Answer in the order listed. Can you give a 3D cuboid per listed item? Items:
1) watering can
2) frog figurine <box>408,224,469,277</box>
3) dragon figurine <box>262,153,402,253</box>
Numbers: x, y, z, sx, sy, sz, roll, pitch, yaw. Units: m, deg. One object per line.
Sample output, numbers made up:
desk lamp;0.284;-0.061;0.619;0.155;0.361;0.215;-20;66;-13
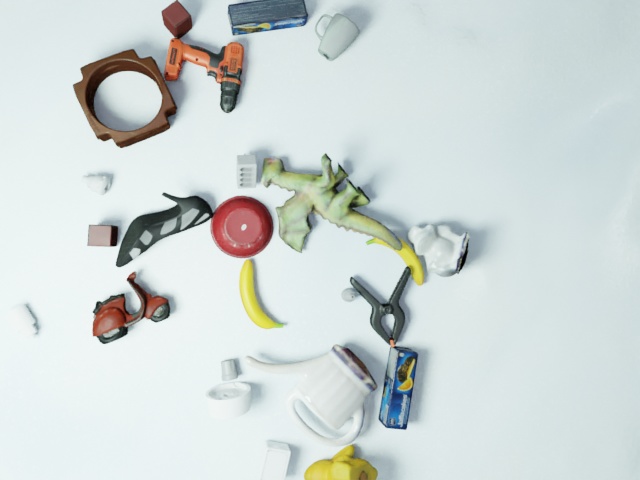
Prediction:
watering can;-0.004;0.352;1.284;0.226;0.103;0.346;-44;97;-12
frog figurine;0.314;0.024;1.390;0.160;0.122;0.137;15;94;25
dragon figurine;0.004;-0.067;1.332;0.242;0.123;0.409;-38;93;6
